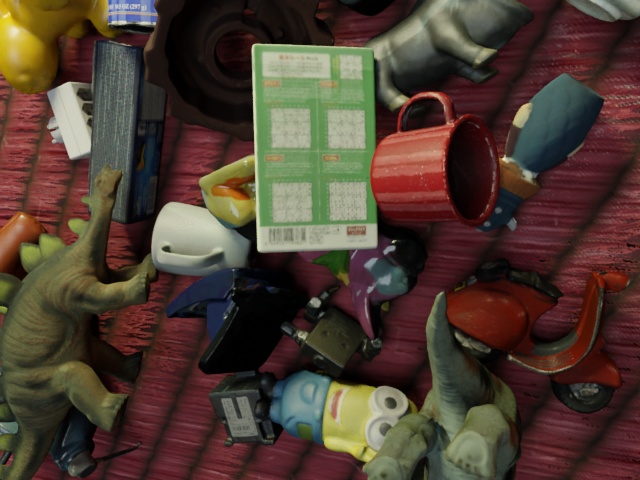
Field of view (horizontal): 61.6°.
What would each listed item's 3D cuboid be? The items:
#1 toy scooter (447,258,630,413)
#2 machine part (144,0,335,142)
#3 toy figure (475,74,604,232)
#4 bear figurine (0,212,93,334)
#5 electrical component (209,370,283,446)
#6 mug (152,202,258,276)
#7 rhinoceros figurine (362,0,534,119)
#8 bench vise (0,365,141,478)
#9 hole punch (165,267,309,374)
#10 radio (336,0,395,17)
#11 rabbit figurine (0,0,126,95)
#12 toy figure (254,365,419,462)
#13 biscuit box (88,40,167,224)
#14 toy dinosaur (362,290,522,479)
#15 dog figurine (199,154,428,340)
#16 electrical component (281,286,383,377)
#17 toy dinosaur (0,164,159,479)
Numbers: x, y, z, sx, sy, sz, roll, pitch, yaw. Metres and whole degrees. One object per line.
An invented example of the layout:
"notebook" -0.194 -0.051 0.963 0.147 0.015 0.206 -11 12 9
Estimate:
"toy scooter" 0.210 0.071 0.509 0.184 0.075 0.135 25 110 9
"machine part" -0.076 -0.181 0.510 0.179 0.056 0.179 -5 132 -6
"toy figure" 0.190 -0.073 0.492 0.064 0.058 0.154 40 118 14
"bear figurine" -0.358 0.072 0.704 0.195 0.120 0.132 45 71 -22
"electrical component" -0.092 0.189 0.660 0.075 0.048 0.119 -7 102 20
"mug" -0.127 0.005 0.601 0.107 0.109 0.080 7 102 4
"rhinoceros figurine" 0.117 -0.192 0.485 0.190 0.073 0.112 -33 79 25
"bench vise" -0.400 0.283 0.743 0.224 0.128 0.240 36 94 17
"hole punch" -0.091 0.074 0.593 0.092 0.142 0.115 44 103 32
"radio" 0.015 -0.327 0.485 0.131 0.073 0.229 -39 86 24
"rabbit figurine" -0.318 -0.252 0.597 0.162 0.122 0.173 39 113 12
"toy figure" 0.021 0.190 0.599 0.180 0.089 0.082 4 83 20
"biscuit box" -0.225 -0.121 0.626 0.063 0.059 0.202 16 107 14
"toy dinosaur" 0.130 0.204 0.499 0.131 0.192 0.404 15 114 23
"dog figurine" -0.001 -0.002 0.551 0.192 0.108 0.219 -23 97 21
"electrical component" 0.019 0.100 0.591 0.102 0.078 0.045 37 136 14
"toy dinosaur" -0.309 0.137 0.617 0.199 0.105 0.470 16 99 -7
